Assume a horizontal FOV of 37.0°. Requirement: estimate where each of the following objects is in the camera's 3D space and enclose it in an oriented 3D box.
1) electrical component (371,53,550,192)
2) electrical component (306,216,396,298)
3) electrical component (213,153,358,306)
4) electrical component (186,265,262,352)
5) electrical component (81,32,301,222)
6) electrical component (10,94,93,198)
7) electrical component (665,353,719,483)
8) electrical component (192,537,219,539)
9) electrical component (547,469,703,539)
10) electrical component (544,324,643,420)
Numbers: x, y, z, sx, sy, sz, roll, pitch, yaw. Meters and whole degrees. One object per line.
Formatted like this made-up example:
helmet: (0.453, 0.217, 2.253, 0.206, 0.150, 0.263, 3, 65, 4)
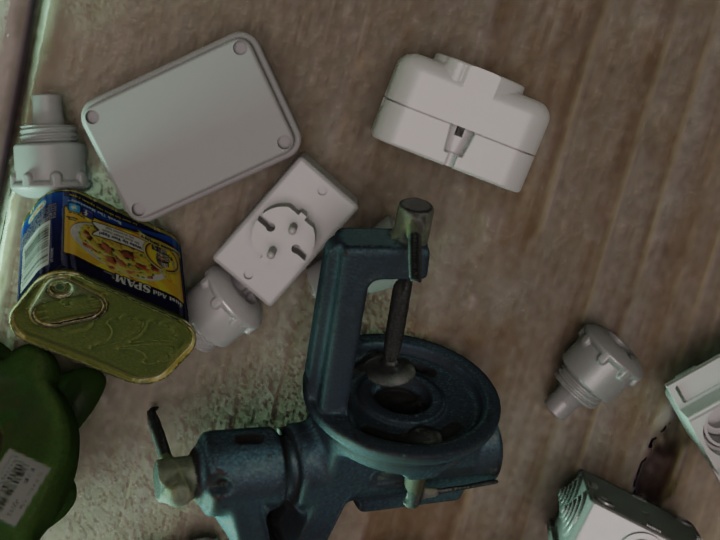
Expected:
electrical component: (0.061, -0.092, 0.645, 0.095, 0.053, 0.059, 21, 100, -5)
electrical component: (0.000, 0.000, 0.670, 0.065, 0.044, 0.044, -27, 101, 10)
electrical component: (-0.045, -0.022, 0.646, 0.047, 0.075, 0.083, 41, 98, -8)
electrical component: (-0.096, 0.031, 0.673, 0.062, 0.048, 0.048, -38, 100, 14)
electrical component: (-0.098, -0.086, 0.642, 0.113, 0.057, 0.078, -24, 101, 4)
electrical component: (-0.187, -0.075, 0.650, 0.048, 0.048, 0.062, -2, 94, -1)
electrical component: (0.260, 0.071, 0.677, 0.121, 0.063, 0.078, -30, 100, 5)
electrical component: (-0.118, 0.201, 0.706, 0.055, 0.045, 0.045, -11, 101, 1)
electrical component: (0.170, 0.172, 0.677, 0.100, 0.100, 0.048, 26, 96, 6)
electrical component: (0.145, 0.069, 0.685, 0.048, 0.048, 0.062, 39, 105, -8)
